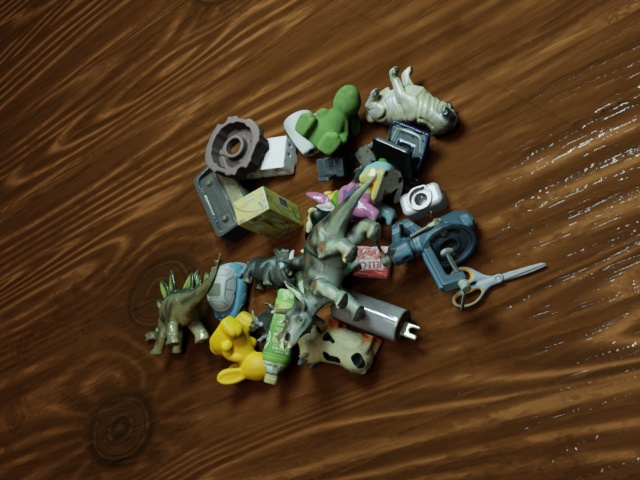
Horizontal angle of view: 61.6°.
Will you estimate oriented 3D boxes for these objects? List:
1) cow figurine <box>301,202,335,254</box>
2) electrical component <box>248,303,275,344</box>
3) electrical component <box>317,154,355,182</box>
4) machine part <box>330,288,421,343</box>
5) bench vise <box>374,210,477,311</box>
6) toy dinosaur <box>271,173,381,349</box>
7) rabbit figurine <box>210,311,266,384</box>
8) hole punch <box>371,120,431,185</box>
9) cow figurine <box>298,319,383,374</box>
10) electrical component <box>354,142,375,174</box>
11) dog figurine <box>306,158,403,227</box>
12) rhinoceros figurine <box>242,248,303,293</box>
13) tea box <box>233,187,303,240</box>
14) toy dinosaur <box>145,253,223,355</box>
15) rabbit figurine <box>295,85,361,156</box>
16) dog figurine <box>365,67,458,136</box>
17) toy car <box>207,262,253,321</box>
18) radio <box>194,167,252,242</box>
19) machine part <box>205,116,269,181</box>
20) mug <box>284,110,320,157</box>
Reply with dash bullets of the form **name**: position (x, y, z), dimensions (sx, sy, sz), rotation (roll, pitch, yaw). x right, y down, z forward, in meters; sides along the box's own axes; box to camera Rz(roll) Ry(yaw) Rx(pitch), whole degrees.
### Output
- **cow figurine**: position (-0.001, -0.002, 1.247), dimensions (0.068, 0.098, 0.167), rotation (28, 117, 36)
- **electrical component**: position (-0.134, 0.201, 1.326), dimensions (0.078, 0.102, 0.045), rotation (50, 127, 10)
- **electrical component**: position (0.030, -0.180, 1.327), dimensions (0.075, 0.119, 0.047), rotation (2, 108, 31)
- **machine part**: position (0.113, 0.167, 1.210), dimensions (0.244, 0.079, 0.079), rotation (17, 85, 33)
- **bench vise**: position (0.240, 0.031, 1.130), dimensions (0.224, 0.128, 0.241), rotation (-17, 39, 0)
- **toy dinosaur**: position (0.015, 0.043, 1.160), dimensions (0.192, 0.131, 0.404), rotation (19, 97, 37)
- **rabbit figurine**: position (-0.192, 0.285, 1.327), dimensions (0.173, 0.122, 0.162), rotation (39, 98, 12)
- **hole punch**: position (0.192, -0.207, 1.257), dimensions (0.142, 0.115, 0.092), rotation (28, 63, 27)
- **cow figurine**: position (0.031, 0.249, 1.231), dimensions (0.195, 0.085, 0.127), rotation (16, 78, 30)
- **electrical component**: position (0.116, -0.205, 1.343), dimensions (0.094, 0.021, 0.063), rotation (-39, 61, 15)
- **dog figurine**: position (0.075, -0.110, 1.282), dimensions (0.219, 0.108, 0.191), rotation (19, 109, 35)
- **rhinoceros figurine**: position (-0.110, 0.075, 1.354), dimensions (0.190, 0.073, 0.112), rotation (-7, 59, 39)
- **tea box**: position (-0.128, -0.063, 1.351), dimensions (0.098, 0.169, 0.068), rotation (-25, 67, 19)
- **toy dinosaur**: position (-0.359, 0.178, 1.394), dimensions (0.471, 0.105, 0.198), rotation (-31, 64, 44)
- **rabbit figurine**: position (0.049, -0.292, 1.320), dimensions (0.121, 0.159, 0.170), rotation (41, 102, 19)
- **dog figurine**: position (0.215, -0.294, 1.280), dimensions (0.190, 0.121, 0.172), rotation (52, 138, 12)
- **toy car**: position (-0.250, 0.130, 1.405), dimensions (0.109, 0.102, 0.161), rotation (-1, 74, 29)
- **radio**: position (-0.256, -0.115, 1.491), dimensions (0.131, 0.073, 0.230), rotation (-36, 61, 14)
- **machine part**: position (-0.224, -0.244, 1.442), dimensions (0.179, 0.056, 0.179), rotation (-8, 72, 24)
- **mug**: position (-0.028, -0.280, 1.417), dimensions (0.110, 0.080, 0.107), rotation (-23, 77, 6)
